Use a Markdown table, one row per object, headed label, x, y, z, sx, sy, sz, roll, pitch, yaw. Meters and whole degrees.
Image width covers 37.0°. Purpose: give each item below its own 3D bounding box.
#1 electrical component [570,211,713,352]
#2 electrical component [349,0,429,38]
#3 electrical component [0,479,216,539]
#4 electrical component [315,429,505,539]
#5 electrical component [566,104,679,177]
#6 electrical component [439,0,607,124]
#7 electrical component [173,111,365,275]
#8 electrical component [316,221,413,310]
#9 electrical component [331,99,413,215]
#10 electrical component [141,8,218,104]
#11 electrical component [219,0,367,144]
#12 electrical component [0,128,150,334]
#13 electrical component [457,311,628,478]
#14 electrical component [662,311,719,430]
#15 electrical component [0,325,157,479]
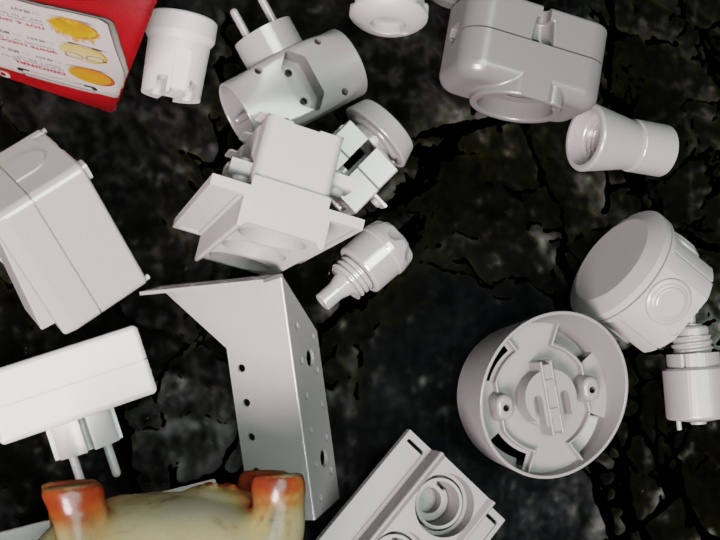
| label | x | y | z | sx | sy | sz | roll | pitch | yaw |
| --- | --- | --- | --- | --- | --- | --- | --- | --- | --- |
| electrical component | 0.175 | 0.007 | 0.672 | 0.051 | 0.080 | 0.080 | 36 | 76 | -17 |
| electrical component | 0.019 | -0.177 | 0.659 | 0.048 | 0.048 | 0.062 | 9 | 75 | -17 |
| electrical component | -0.131 | 0.162 | 0.568 | 0.121 | 0.063 | 0.078 | -11 | 88 | -18 |
| electrical component | 0.013 | 0.162 | 0.614 | 0.079 | 0.063 | 0.121 | 44 | 74 | -9 |
| electrical component | 0.173 | -0.082 | 0.700 | 0.065 | 0.044 | 0.044 | 7 | 83 | -22 |
| electrical component | 0.101 | -0.129 | 0.674 | 0.095 | 0.054 | 0.059 | 13 | 81 | -16 |
| electrical component | -0.050 | -0.037 | 0.582 | 0.079 | 0.121 | 0.063 | 16 | 78 | -16 |
| electrical component | 0.000 | 0.000 | 0.640 | 0.061 | 0.035 | 0.035 | -41 | 97 | -14 |
| electrical component | -0.002 | -0.068 | 0.641 | 0.055 | 0.048 | 0.066 | -46 | 99 | -8 |
| electrical component | -0.105 | -0.122 | 0.616 | 0.040 | 0.040 | 0.046 | 9 | 87 | -17 |
| electrical component | -0.048 | -0.122 | 0.631 | 0.077 | 0.043 | 0.079 | -30 | 95 | -18 |
| electrical component | -0.160 | -0.013 | 0.563 | 0.061 | 0.062 | 0.096 | -36 | 131 | -17 |
| electrical component | 0.110 | 0.076 | 0.652 | 0.099 | 0.064 | 0.099 | 2 | 84 | -17 |
| electrical component | 0.217 | 0.065 | 0.700 | 0.040 | 0.040 | 0.078 | -2 | 85 | -18 |
| electrical component | -0.151 | 0.079 | 0.578 | 0.083 | 0.047 | 0.075 | -18 | 90 | -18 |
